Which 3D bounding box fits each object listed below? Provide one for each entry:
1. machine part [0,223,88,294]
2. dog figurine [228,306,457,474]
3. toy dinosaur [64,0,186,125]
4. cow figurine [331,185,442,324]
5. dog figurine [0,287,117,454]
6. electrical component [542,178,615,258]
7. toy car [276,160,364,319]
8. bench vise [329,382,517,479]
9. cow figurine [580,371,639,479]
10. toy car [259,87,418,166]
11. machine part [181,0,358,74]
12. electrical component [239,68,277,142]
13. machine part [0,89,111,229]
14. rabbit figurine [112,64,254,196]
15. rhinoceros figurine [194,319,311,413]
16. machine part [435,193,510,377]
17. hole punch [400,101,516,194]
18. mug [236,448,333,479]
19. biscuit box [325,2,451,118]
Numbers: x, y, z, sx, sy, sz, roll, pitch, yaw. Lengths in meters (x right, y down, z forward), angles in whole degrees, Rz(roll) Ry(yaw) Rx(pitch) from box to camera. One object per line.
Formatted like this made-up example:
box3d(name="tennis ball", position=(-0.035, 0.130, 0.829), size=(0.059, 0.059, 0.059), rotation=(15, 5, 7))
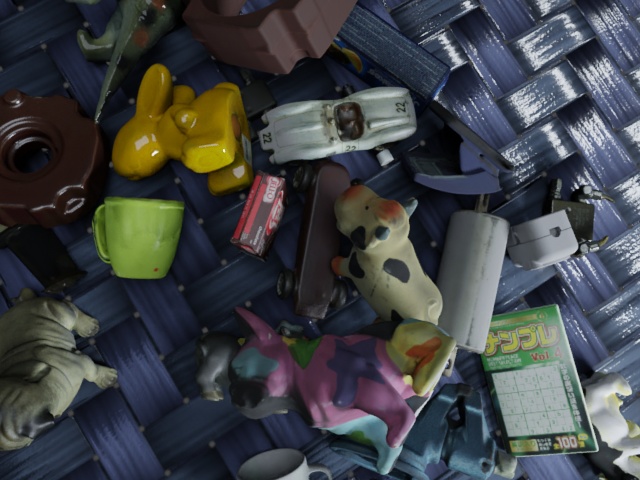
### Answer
box3d(name="machine part", position=(-0.357, 0.009, 0.668), size=(0.139, 0.039, 0.084), rotation=(45, 73, 4))
box3d(name="dog figurine", position=(0.011, 0.128, 0.573), size=(0.219, 0.108, 0.191), rotation=(29, 57, 16))
box3d(name="toy dinosaur", position=(-0.234, -0.354, 0.690), size=(0.192, 0.131, 0.404), rotation=(-12, 90, -5))
box3d(name="cow figurine", position=(0.078, 0.025, 0.622), size=(0.085, 0.127, 0.194), rotation=(-41, 108, -31))
box3d(name="dog figurine", position=(-0.319, 0.127, 0.577), size=(0.121, 0.190, 0.172), rotation=(-41, 85, -8))
box3d(name="electrical component", position=(0.342, -0.029, 0.718), size=(0.078, 0.045, 0.102), rotation=(15, 81, -3))
box3d(name="toy car", position=(-0.001, -0.002, 0.686), size=(0.089, 0.053, 0.202), rotation=(12, 83, -24))
box3d(name="bench vise", position=(0.100, 0.276, 0.612), size=(0.224, 0.128, 0.240), rotation=(20, 64, 6))
box3d(name="cow figurine", position=(0.361, 0.256, 0.670), size=(0.098, 0.068, 0.167), rotation=(-23, 81, -1))
box3d(name="toy car", position=(0.022, -0.145, 0.686), size=(0.202, 0.056, 0.073), rotation=(-11, 87, -2))
box3d(name="machine part", position=(-0.056, -0.312, 0.666), size=(0.202, 0.087, 0.201), rotation=(22, 76, 33))
box3d(name="electrical component", position=(-0.094, -0.182, 0.718), size=(0.063, 0.021, 0.094), rotation=(-28, 86, -7))
box3d(name="machine part", position=(-0.349, -0.099, 0.655), size=(0.179, 0.056, 0.179), rotation=(2, 70, -5))
box3d(name="rabbit figurine", position=(-0.181, -0.132, 0.663), size=(0.173, 0.122, 0.162), rotation=(-13, 80, 13))
box3d(name="rhinoceros figurine", position=(-0.058, 0.153, 0.656), size=(0.190, 0.073, 0.112), rotation=(4, 72, -2))
box3d(name="machine part", position=(0.186, 0.052, 0.680), size=(0.079, 0.079, 0.243), rotation=(14, 82, -2))
box3d(name="hole punch", position=(0.169, -0.102, 0.678), size=(0.116, 0.142, 0.092), rotation=(31, 107, -13))
box3d(name="mug", position=(-0.036, 0.310, 0.633), size=(0.110, 0.081, 0.107), rotation=(-10, 94, -9))
box3d(name="biscuit box", position=(0.074, -0.250, 0.720), size=(0.203, 0.059, 0.063), rotation=(36, 81, 2))
